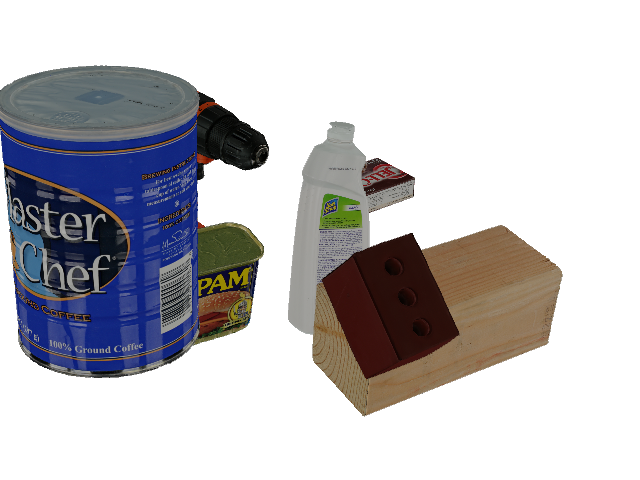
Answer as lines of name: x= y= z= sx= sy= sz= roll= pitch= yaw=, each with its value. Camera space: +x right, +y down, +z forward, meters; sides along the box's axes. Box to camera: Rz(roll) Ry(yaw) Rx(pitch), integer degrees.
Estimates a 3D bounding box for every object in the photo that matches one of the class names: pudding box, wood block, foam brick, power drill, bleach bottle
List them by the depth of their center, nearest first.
foam brick: x=0.046 y=0.045 z=0.714 sx=0.052 sy=0.078 sz=0.051 roll=-19 pitch=-11 yaw=-32
wood block: x=0.104 y=0.067 z=0.961 sx=0.205 sy=0.090 sz=0.091 roll=-16 pitch=38 yaw=-27
power drill: x=-0.127 y=-0.059 z=1.093 sx=0.185 sy=0.188 sz=0.057 roll=30 pitch=38 yaw=34
bleach bottle: x=0.020 y=-0.016 z=1.275 sx=0.102 sy=0.251 sz=0.068 roll=-4 pitch=20 yaw=-29
pudding box: x=0.072 y=-0.081 z=1.608 sx=0.113 sy=0.039 sz=0.090 roll=-22 pitch=35 yaw=-30

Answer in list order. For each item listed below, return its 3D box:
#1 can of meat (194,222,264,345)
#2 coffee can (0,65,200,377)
can of meat: x=-0.104 y=0.040 z=0.922 sx=0.101 sy=0.084 sz=0.057 roll=-14 pitch=41 yaw=-30
coffee can: x=-0.116 y=-0.012 z=0.576 sx=0.103 sy=0.140 sz=0.103 roll=2 pitch=26 yaw=-1
